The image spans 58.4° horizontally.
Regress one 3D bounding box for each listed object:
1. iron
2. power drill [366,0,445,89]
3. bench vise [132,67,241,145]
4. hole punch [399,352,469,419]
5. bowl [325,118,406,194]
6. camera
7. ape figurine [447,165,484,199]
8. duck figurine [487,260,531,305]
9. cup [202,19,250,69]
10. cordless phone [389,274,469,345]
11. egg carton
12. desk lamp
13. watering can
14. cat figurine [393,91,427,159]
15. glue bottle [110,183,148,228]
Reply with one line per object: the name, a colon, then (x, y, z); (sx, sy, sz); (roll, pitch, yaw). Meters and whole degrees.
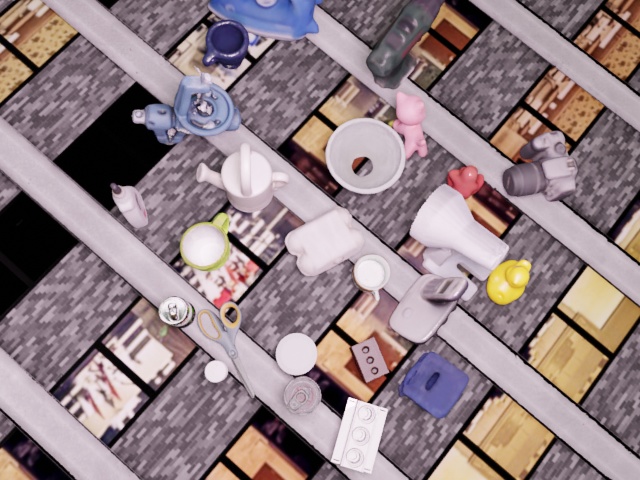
iron: (-0.123, -0.527, 1.240); (0.258, 0.141, 0.119); (6, 78, -2)
power drill: (0.177, -0.416, 1.203); (0.075, 0.208, 0.230); (37, 78, 5)
bench vise: (-0.265, -0.255, 1.134); (0.207, 0.219, 0.121); (-25, 81, -8)
hole punch: (0.220, 0.283, 1.119); (0.101, 0.091, 0.109); (38, 78, 5)
bowl: (0.093, -0.168, 1.214); (0.167, 0.074, 0.167); (1, 78, -3)
camera: (0.464, -0.153, 1.221); (0.137, 0.101, 0.143); (-11, 79, -6)
ape figurine: (0.310, -0.129, 1.211); (0.078, 0.092, 0.076); (30, 78, 3)
duck figurine: (0.394, 0.083, 1.175); (0.077, 0.086, 0.105); (39, 79, 5)
cup: (-0.204, -0.401, 1.233); (0.091, 0.095, 0.118); (41, 79, 5)
cordless phone: (0.214, 0.129, 1.103); (0.094, 0.185, 0.148); (35, 78, 4)
egg carton: (0.011, 0.004, 1.175); (0.150, 0.069, 0.107); (-30, 82, -9)
desk lamp: (0.269, 0.006, 1.118); (0.203, 0.213, 0.118); (40, 79, 5)
watering can: (-0.151, -0.124, 1.127); (0.173, 0.194, 0.101); (-21, 80, -7)
cat figurine: (0.197, -0.250, 1.215); (0.067, 0.117, 0.128); (-13, 79, -6)
glue bottle: (-0.376, -0.078, 1.114); (0.037, 0.173, 0.078); (-21, 80, -7)
